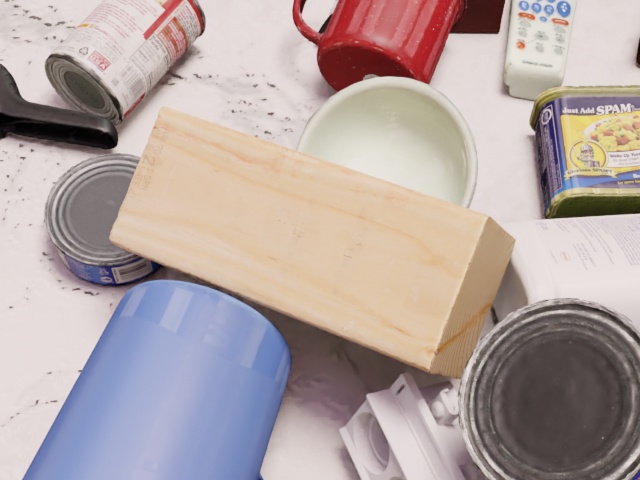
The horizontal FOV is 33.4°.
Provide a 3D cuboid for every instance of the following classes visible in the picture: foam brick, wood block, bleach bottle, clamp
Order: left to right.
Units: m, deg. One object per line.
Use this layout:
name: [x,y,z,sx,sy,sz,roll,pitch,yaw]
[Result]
clamp: [-0.238,-0.074,0.738,0.172,0.039,0.120,30,59,20]
wood block: [-0.004,0.001,0.623,0.206,0.090,0.090,21,88,22]
foam brick: [0.111,-0.197,0.788,0.053,0.078,0.051,1,61,0]
bleach bottle: [0.237,0.021,0.660,0.250,0.068,0.102,-5,31,-5]

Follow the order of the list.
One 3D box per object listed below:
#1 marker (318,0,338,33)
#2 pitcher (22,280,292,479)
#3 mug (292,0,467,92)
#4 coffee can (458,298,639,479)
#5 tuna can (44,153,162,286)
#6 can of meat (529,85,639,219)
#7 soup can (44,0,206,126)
marker: [0.025,-0.191,0.817,0.020,0.020,0.121,20,62,11]
pitcher: [-0.090,0.151,0.565,0.145,0.149,0.242,0,53,30]
mug: [0.036,-0.150,0.752,0.117,0.093,0.081,22,67,0]
coffee can: [0.146,0.101,0.561,0.103,0.140,0.103,-13,62,26]
tuna can: [-0.136,-0.013,0.705,0.086,0.034,0.086,0,60,0]
can of meat: [0.197,-0.054,0.717,0.102,0.057,0.084,-1,62,0]
soup can: [-0.137,-0.138,0.758,0.068,0.068,0.102,29,64,15]
